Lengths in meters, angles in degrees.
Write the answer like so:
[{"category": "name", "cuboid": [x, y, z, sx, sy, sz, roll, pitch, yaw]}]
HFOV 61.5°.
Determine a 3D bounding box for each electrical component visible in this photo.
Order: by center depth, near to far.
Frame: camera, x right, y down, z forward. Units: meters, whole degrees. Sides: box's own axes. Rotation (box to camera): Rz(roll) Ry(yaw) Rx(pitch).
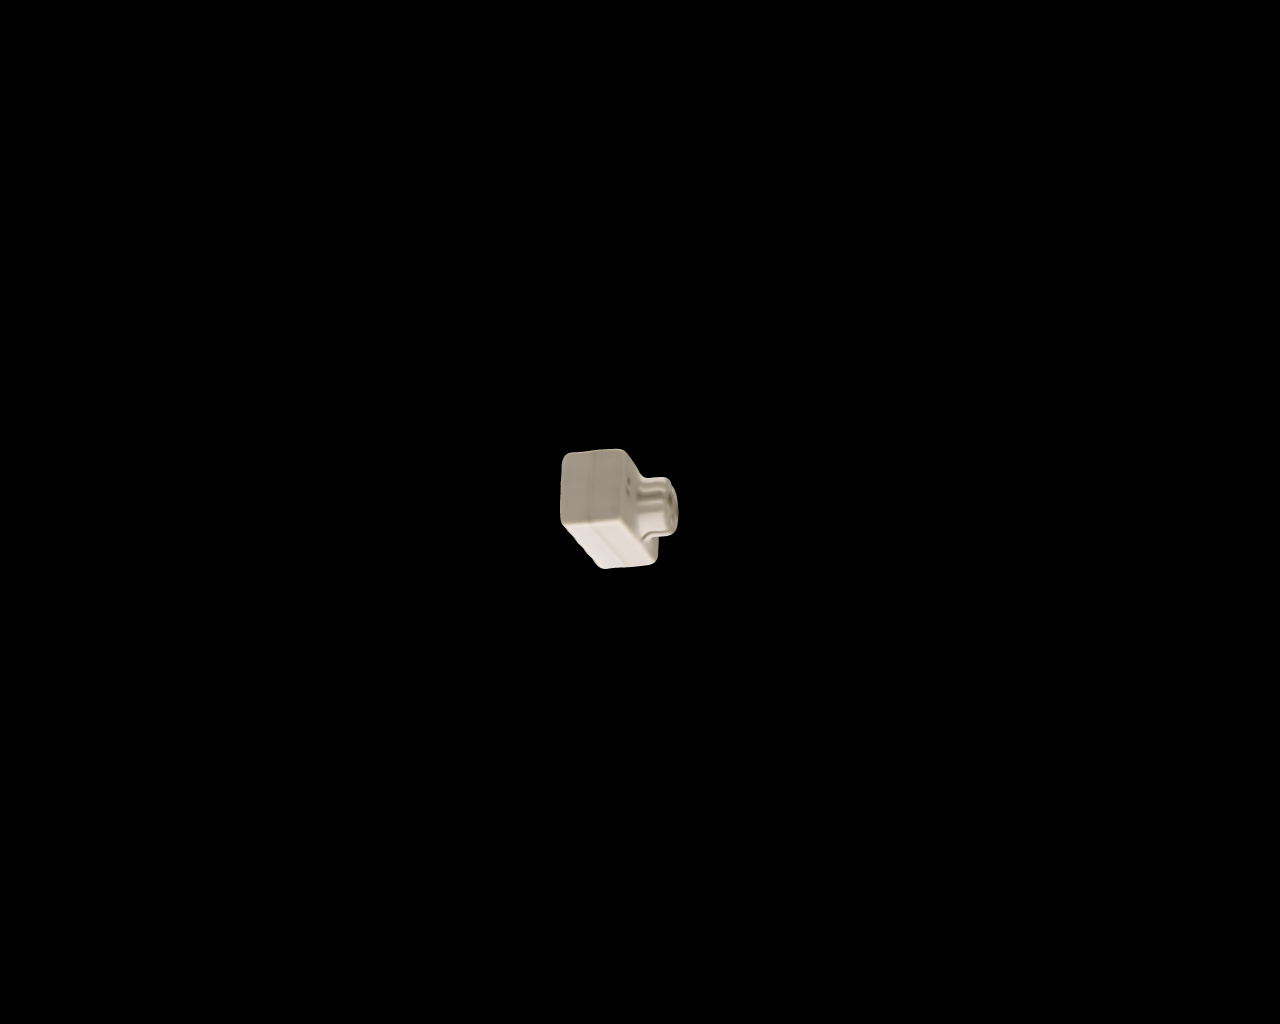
[{"category": "electrical component", "cuboid": [0.001, -0.003, 0.650, 0.076, 0.047, 0.083, -6, -23, 14]}]
